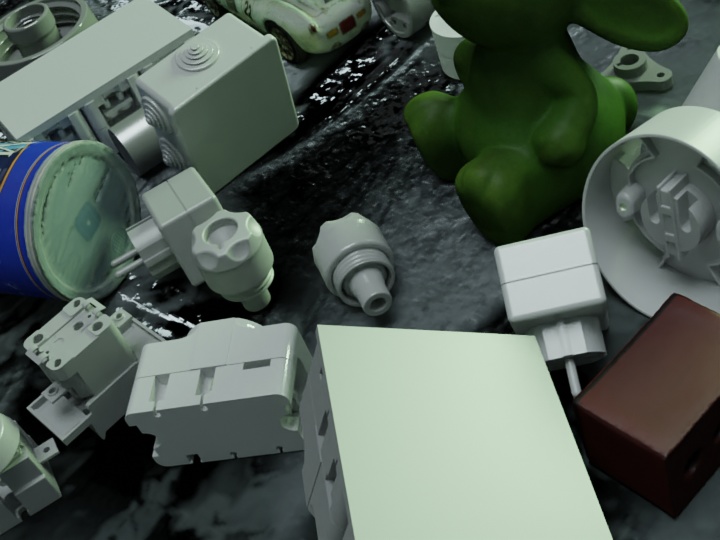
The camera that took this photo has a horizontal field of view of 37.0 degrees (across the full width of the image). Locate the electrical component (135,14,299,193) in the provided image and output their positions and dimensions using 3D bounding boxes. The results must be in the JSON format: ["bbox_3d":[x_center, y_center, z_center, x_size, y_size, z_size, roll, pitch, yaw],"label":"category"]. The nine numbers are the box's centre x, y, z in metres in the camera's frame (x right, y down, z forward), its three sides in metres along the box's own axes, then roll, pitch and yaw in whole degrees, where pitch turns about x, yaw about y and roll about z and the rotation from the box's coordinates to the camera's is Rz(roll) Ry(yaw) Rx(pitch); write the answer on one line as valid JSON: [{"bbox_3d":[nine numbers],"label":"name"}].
[{"bbox_3d":[-0.096,-0.113,0.730,0.100,0.099,0.048,-41,59,-19],"label":"electrical component"}]

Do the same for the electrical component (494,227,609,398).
[{"bbox_3d":[0.101,0.028,0.537,0.047,0.065,0.076,-13,73,11],"label":"electrical component"}]

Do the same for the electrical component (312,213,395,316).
[{"bbox_3d":[0.000,0.000,0.616,0.043,0.043,0.062,-25,45,-3],"label":"electrical component"}]

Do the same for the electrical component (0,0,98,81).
[{"bbox_3d":[-0.266,-0.187,0.901,0.108,0.060,0.108,-11,44,11],"label":"electrical component"}]

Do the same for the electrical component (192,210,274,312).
[{"bbox_3d":[-0.071,-0.002,0.633,0.043,0.062,0.043,-12,44,12],"label":"electrical component"}]

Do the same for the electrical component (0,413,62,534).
[{"bbox_3d":[-0.199,0.107,0.583,0.066,0.055,0.048,-32,44,-10],"label":"electrical component"}]

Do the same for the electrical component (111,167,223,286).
[{"bbox_3d":[-0.120,-0.019,0.672,0.077,0.047,0.065,-31,29,-7],"label":"electrical component"}]

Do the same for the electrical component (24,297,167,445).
[{"bbox_3d":[-0.154,0.054,0.612,0.042,0.063,0.081,26,62,40],"label":"electrical component"}]

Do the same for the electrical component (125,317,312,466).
[{"bbox_3d":[-0.071,0.064,0.577,0.089,0.050,0.055,-9,45,14],"label":"electrical component"}]

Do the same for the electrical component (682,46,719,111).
[{"bbox_3d":[0.224,-0.081,0.583,0.099,0.064,0.099,12,35,-8],"label":"electrical component"}]

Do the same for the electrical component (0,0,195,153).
[{"bbox_3d":[-0.196,-0.132,0.816,0.150,0.061,0.089,-36,44,-14],"label":"electrical component"}]

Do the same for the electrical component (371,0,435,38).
[{"bbox_3d":[0.041,-0.208,0.800,0.047,0.055,0.055,-33,44,-16],"label":"electrical component"}]

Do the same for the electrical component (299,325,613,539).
[{"bbox_3d":[0.039,0.112,0.444,0.105,0.060,0.186,4,41,-15],"label":"electrical component"}]

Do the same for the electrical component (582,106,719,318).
[{"bbox_3d":[0.163,-0.029,0.541,0.099,0.099,0.064,27,55,39],"label":"electrical component"}]

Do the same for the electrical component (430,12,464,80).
[{"bbox_3d":[0.104,-0.201,0.750,0.138,0.073,0.052,-41,46,-19],"label":"electrical component"}]
